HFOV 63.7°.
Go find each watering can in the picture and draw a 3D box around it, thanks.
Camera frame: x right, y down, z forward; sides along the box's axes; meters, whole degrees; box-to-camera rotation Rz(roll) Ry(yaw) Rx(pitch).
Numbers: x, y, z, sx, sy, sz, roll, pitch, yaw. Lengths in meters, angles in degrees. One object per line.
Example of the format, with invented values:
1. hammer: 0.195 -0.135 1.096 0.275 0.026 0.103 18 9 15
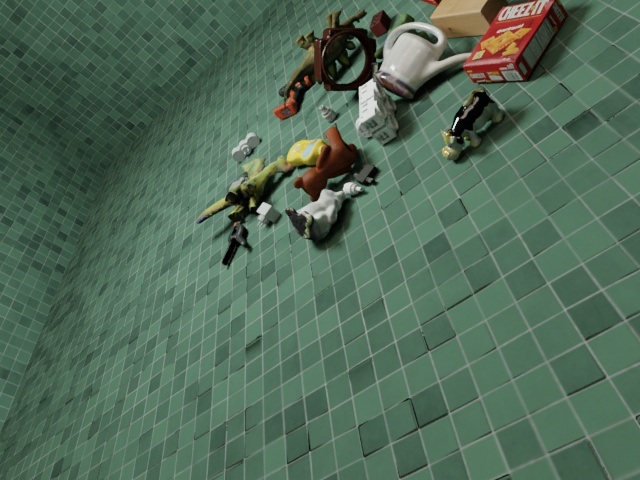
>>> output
1. watering can: 0.293 -0.506 1.481 0.353 0.103 0.223 43 103 40

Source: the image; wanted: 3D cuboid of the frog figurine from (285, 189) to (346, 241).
1. frog figurine: 0.004 -0.072 1.433 0.161 0.122 0.137 -26 9 -32

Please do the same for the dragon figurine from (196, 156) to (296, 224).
1. dragon figurine: -0.268 -0.197 1.848 0.407 0.120 0.249 -15 39 29
